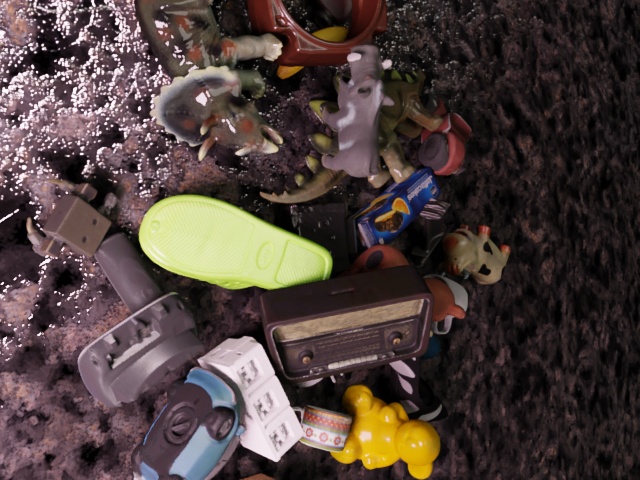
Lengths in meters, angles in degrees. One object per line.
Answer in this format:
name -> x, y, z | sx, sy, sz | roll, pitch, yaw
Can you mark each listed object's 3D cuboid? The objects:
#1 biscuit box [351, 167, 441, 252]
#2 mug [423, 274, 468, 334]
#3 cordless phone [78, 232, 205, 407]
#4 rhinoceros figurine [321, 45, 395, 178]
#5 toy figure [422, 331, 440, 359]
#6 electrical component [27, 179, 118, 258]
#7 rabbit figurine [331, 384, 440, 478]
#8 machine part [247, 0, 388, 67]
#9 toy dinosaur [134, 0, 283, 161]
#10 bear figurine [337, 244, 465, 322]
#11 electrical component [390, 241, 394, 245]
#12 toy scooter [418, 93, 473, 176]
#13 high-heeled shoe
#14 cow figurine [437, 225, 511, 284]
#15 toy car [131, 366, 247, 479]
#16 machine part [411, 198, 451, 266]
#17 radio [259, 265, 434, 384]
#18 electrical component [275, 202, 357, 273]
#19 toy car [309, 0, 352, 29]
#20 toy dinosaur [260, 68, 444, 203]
biscuit box -> 0.135, -0.057, 0.963 | 0.203, 0.059, 0.062 | -40, 111, -34
mug -> 0.238, 0.123, 1.020 | 0.107, 0.081, 0.109 | 11, 74, -47
cordless phone -> -0.241, 0.091, 0.651 | 0.146, 0.089, 0.184 | -35, 97, -35
rhinoceros figurine -> 0.055, -0.184, 0.776 | 0.073, 0.112, 0.190 | 6, 86, -23
toy figure -> 0.153, 0.175, 0.959 | 0.154, 0.058, 0.064 | 28, 88, -36
electrical component -> -0.292, -0.024, 0.631 | 0.078, 0.045, 0.102 | 47, 59, -59
rabbit figurine -> 0.122, 0.320, 0.852 | 0.162, 0.173, 0.122 | 39, 60, -25
machine part -> -0.004, -0.368, 0.801 | 0.201, 0.087, 0.201 | -11, 98, -27
toy dinosaur -> -0.171, -0.287, 0.708 | 0.192, 0.131, 0.404 | -30, 99, -37
bear figurine -> 0.136, 0.095, 0.893 | 0.132, 0.120, 0.195 | -49, 122, 1
electrical component -> 0.113, 0.042, 0.962 | 0.063, 0.021, 0.094 | 53, 57, -23
toy scooter -> 0.251, -0.193, 1.050 | 0.135, 0.075, 0.184 | 22, 54, -37
high-heeled shoe -> 0.175, 0.222, 0.908 | 0.248, 0.145, 0.086 | 33, 32, -27
cow figurine -> 0.303, 0.036, 1.072 | 0.194, 0.086, 0.127 | 31, 68, -43
toy car -> -0.154, 0.254, 0.683 | 0.161, 0.109, 0.102 | -60, 139, -15
machine part -> 0.205, -0.014, 0.995 | 0.084, 0.039, 0.138 | -38, 147, -29
radio -> 0.038, 0.120, 0.755 | 0.230, 0.073, 0.130 | -9, 127, -6
electrical component -> -0.002, -0.003, 0.851 | 0.134, 0.058, 0.114 | -6, 93, -39
toy car -> -0.022, -0.434, 0.872 | 0.202, 0.053, 0.089 | 38, 85, -29
toy dinosaur -> 0.073, -0.181, 0.903 | 0.198, 0.105, 0.471 | 46, 54, -16
